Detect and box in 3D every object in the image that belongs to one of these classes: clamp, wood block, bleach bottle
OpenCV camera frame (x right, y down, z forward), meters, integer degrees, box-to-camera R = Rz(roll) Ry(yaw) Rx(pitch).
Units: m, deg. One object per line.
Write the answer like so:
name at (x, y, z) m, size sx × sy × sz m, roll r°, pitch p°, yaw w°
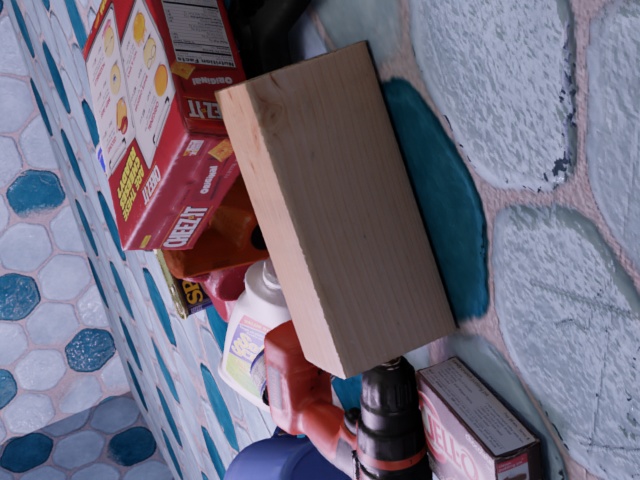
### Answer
clamp at (-0.043, -0.163, 0.818) m, size 0.210 × 0.036 × 0.165 m, roll 88°, pitch 158°, yaw -46°
wood block at (0.009, -0.021, 0.738) m, size 0.206 × 0.090 × 0.090 m, roll 71°, pitch 164°, yaw -10°
bleach bottle at (-0.054, 0.088, 1.095) m, size 0.103 × 0.068 × 0.251 m, roll 35°, pitch 151°, yaw 17°

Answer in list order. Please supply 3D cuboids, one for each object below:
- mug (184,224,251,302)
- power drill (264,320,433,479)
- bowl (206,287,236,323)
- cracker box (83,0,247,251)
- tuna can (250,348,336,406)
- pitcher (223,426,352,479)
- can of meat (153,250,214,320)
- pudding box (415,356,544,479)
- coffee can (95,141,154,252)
mug at (-0.103, 0.012, 1.101) m, size 0.081 × 0.117 × 0.093 m, roll 54°, pitch 139°, yaw 27°
power drill at (0.020, 0.136, 0.848) m, size 0.188 × 0.057 × 0.184 m, roll 40°, pitch 140°, yaw 52°
bowl at (-0.099, 0.042, 1.221) m, size 0.162 × 0.055 × 0.162 m, roll 58°, pitch 161°, yaw 32°
cracker box at (-0.126, -0.123, 0.865) m, size 0.164 × 0.072 × 0.214 m, roll -52°, pitch 47°, yaw 48°
tuna can at (-0.024, 0.124, 1.031) m, size 0.086 × 0.086 × 0.034 m, roll 92°, pitch 153°, yaw -54°
pitcher at (-0.020, 0.262, 1.147) m, size 0.149 × 0.144 × 0.243 m, roll 55°, pitch 159°, yaw 2°
can of meat at (-0.149, 0.036, 1.320) m, size 0.102 × 0.083 × 0.057 m, roll 70°, pitch 163°, yaw -5°
pudding box at (0.108, 0.145, 0.722) m, size 0.114 × 0.039 × 0.090 m, roll 43°, pitch 150°, yaw 56°
coffee can at (-0.210, -0.070, 1.345) m, size 0.140 × 0.102 × 0.103 m, roll 62°, pitch 163°, yaw 19°
